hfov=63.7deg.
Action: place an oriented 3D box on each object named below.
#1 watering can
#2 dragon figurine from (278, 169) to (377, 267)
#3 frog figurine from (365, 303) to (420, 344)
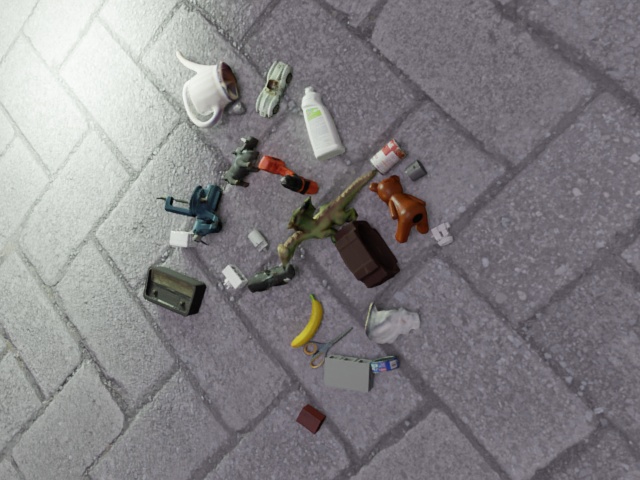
[{"bbox_3d":[-0.418,-0.583,1.890,0.223,0.104,0.351,-22,77,20],"label":"watering can"},{"bbox_3d":[0.005,-0.082,1.622,0.123,0.242,0.406,43,106,22],"label":"dragon figurine"},{"bbox_3d":[0.223,0.266,1.583,0.160,0.125,0.134,13,127,14],"label":"frog figurine"}]
